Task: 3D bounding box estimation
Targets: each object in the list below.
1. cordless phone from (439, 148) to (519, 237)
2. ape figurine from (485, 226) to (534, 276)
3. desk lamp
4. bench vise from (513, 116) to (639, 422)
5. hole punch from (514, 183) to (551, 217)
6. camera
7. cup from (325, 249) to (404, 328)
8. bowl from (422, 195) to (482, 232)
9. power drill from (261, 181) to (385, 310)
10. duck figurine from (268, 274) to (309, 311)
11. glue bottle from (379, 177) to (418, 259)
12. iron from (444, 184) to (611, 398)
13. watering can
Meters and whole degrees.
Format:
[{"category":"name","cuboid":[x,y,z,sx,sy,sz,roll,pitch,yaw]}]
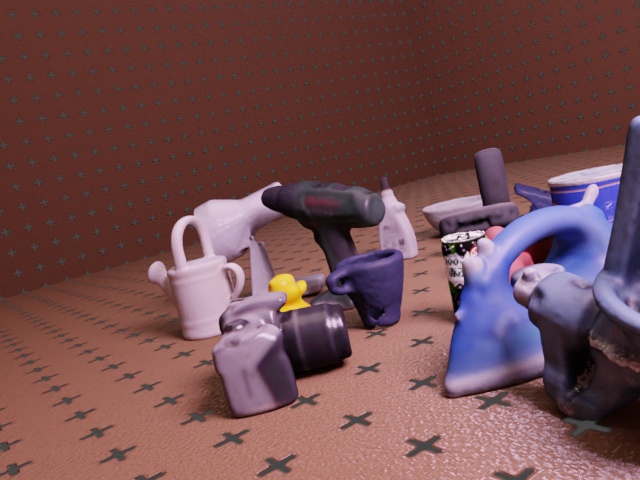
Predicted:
[{"category":"cordless phone","cuboid":[0.289,-0.070,1.068,0.147,0.185,0.094,-12,8,7]},{"category":"ape figurine","cuboid":[0.248,0.025,0.779,0.077,0.092,0.076,-11,8,18]},{"category":"desk lamp","cuboid":[-0.113,0.009,1.073,0.203,0.213,0.118,-13,7,5]},{"category":"bench vise","cuboid":[0.203,0.023,0.373,0.206,0.220,0.122,-6,10,45]},{"category":"hole punch","cuboid":[0.470,-0.085,1.229,0.101,0.091,0.109,-11,8,20]},{"category":"camera","cuboid":[-0.038,0.108,0.625,0.137,0.101,0.143,-13,7,2]},{"category":"cup","cuboid":[0.063,0.071,0.752,0.118,0.095,0.091,-18,9,-34]},{"category":"bowl","cuboid":[0.323,-0.052,1.311,0.167,0.075,0.167,-13,7,2]},{"category":"power drill","cuboid":[0.008,0.003,0.917,0.228,0.208,0.076,-7,10,39]},{"category":"duck figurine","cuboid":[-0.052,0.093,0.823,0.077,0.086,0.105,-6,10,45]},{"category":"glue bottle","cuboid":[0.149,-0.045,1.176,0.077,0.173,0.037,-7,10,41]},{"category":"iron","cuboid":[0.207,0.039,0.554,0.259,0.141,0.118,-17,8,-29]},{"category":"watering can","cuboid":[-0.205,0.058,0.939,0.172,0.194,0.101,-13,7,5]}]
